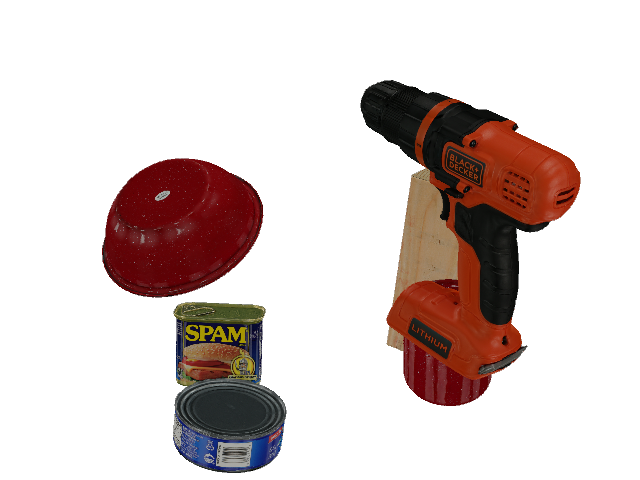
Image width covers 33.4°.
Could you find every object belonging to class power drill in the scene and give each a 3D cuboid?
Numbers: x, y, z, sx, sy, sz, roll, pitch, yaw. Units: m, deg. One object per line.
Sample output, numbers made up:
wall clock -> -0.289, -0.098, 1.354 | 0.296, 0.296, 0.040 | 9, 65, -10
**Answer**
power drill -> 0.092, -0.009, 0.764 | 0.057, 0.188, 0.185 | -22, 39, -33

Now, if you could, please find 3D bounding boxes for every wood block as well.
wood block -> 0.145, 0.026, 1.193 | 0.090, 0.206, 0.090 | 19, 25, 28

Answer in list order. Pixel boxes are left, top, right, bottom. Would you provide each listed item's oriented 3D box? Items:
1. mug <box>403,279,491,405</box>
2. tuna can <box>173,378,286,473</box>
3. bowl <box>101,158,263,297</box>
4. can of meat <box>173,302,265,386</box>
mug -> 0.116, 0.088, 0.977 | 0.093, 0.081, 0.117 | -3, 39, 0
tuna can -> -0.070, 0.142, 0.820 | 0.086, 0.034, 0.086 | 6, 22, -3
bowl -> -0.138, -0.025, 0.994 | 0.162, 0.162, 0.055 | 0, -41, 20
can of meat -> -0.114, 0.119, 1.208 | 0.102, 0.084, 0.057 | 2, 13, 2
